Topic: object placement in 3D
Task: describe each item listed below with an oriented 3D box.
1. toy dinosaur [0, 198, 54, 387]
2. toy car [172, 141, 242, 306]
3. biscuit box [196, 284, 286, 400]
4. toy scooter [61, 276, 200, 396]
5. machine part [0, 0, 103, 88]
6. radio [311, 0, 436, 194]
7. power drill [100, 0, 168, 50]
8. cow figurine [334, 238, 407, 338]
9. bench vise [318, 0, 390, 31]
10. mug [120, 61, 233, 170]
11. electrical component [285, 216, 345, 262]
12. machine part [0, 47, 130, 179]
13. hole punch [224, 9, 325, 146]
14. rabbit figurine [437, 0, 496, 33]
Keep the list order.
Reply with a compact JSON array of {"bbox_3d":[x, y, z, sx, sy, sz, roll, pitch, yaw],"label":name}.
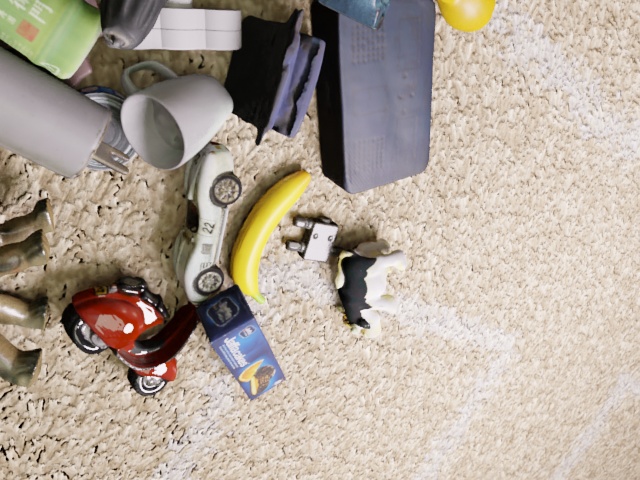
[{"bbox_3d":[-0.394,0.086,0.560,0.198,0.105,0.470,9,114,-22],"label":"toy dinosaur"},{"bbox_3d":[-0.141,-0.018,0.643,0.056,0.074,0.201,3,113,-31],"label":"toy car"},{"bbox_3d":[-0.100,0.141,0.710,0.063,0.059,0.202,-29,145,-11],"label":"biscuit box"},{"bbox_3d":[-0.215,0.106,0.670,0.135,0.075,0.183,-37,128,-6],"label":"toy scooter"},{"bbox_3d":[-0.293,-0.207,0.486,0.179,0.056,0.179,-11,117,-22],"label":"machine part"},{"bbox_3d":[0.068,-0.183,0.666,0.131,0.073,0.229,-16,122,-20],"label":"radio"},{"bbox_3d":[-0.194,-0.294,0.431,0.207,0.086,0.232,27,67,-20],"label":"power drill"},{"bbox_3d":[0.062,0.082,0.792,0.098,0.068,0.167,-9,123,-26],"label":"cow figurine"},{"bbox_3d":[0.074,-0.323,0.473,0.223,0.129,0.240,-41,161,-49],"label":"bench vise"},{"bbox_3d":[-0.151,-0.140,0.567,0.109,0.107,0.081,48,132,-4],"label":"mug"},{"bbox_3d":[-0.002,-0.002,0.751,0.094,0.021,0.063,10,109,-29],"label":"electrical component"},{"bbox_3d":[-0.274,-0.122,0.455,0.243,0.079,0.079,29,99,-33],"label":"machine part"},{"bbox_3d":[-0.038,-0.176,0.596,0.092,0.116,0.142,9,110,-38],"label":"hole punch"},{"bbox_3d":[0.184,-0.326,0.628,0.162,0.122,0.173,-19,141,-24],"label":"rabbit figurine"}]
